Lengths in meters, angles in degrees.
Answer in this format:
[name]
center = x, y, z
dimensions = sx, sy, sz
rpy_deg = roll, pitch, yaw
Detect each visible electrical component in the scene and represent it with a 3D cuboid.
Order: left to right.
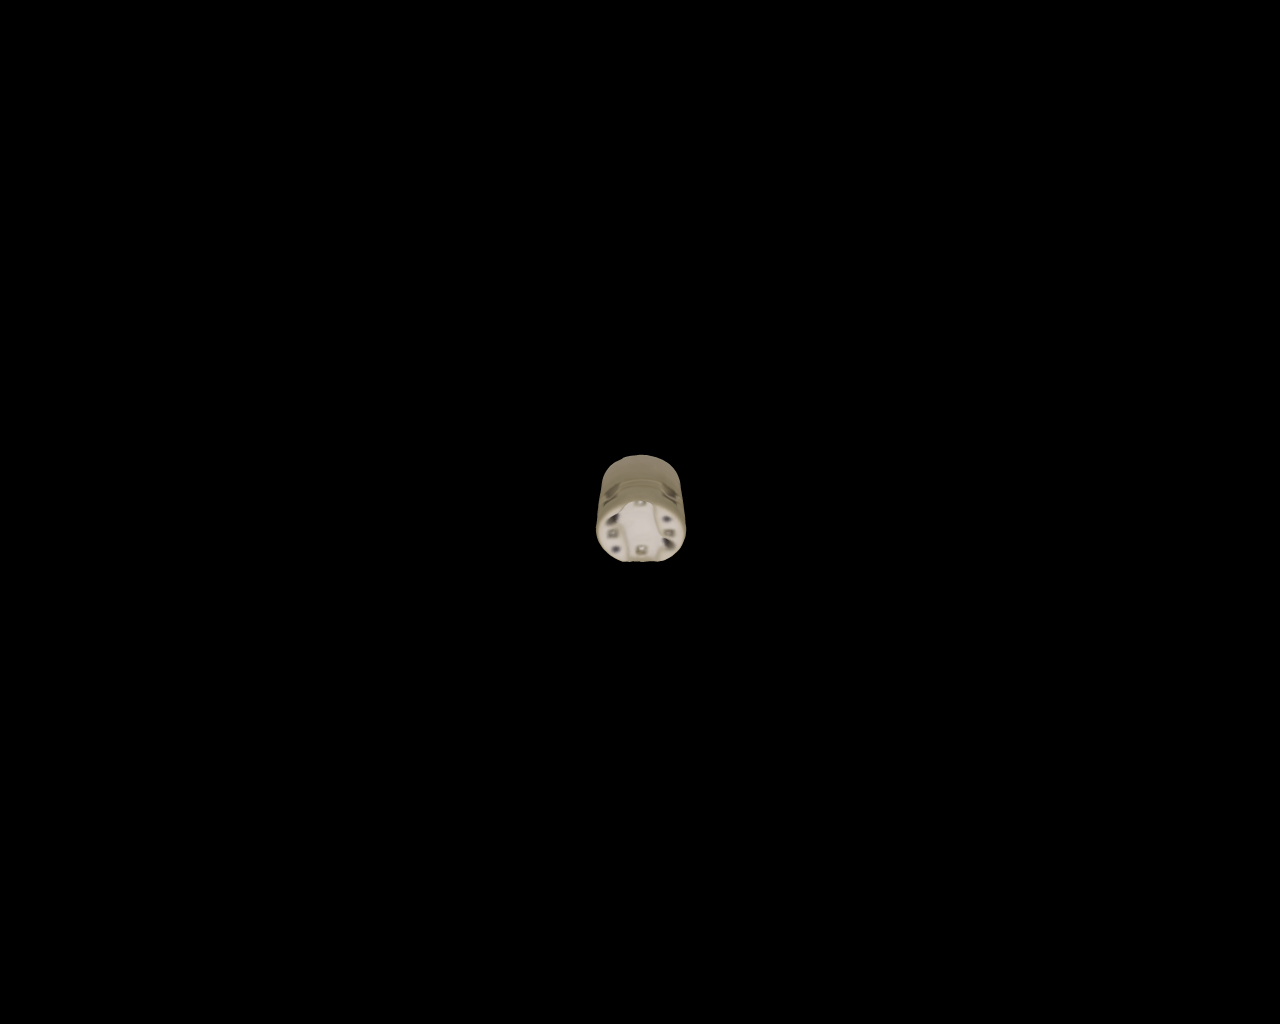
[electrical component]
center = 0.001, -0.003, 0.650
dimensions = 0.055, 0.055, 0.047
rpy_deg = 0, 44, 0
